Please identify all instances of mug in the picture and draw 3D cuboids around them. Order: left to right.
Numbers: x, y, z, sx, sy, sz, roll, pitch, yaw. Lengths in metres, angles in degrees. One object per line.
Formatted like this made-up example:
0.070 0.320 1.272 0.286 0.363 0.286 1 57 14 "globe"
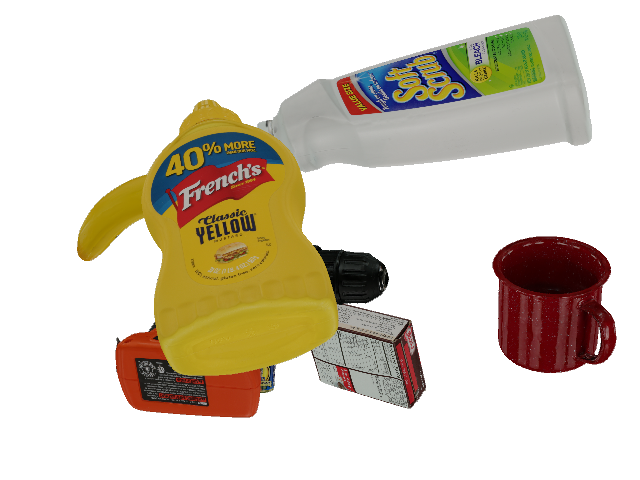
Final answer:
0.194 0.059 0.867 0.093 0.081 0.117 -22 34 -27 "mug"

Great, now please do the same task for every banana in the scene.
-0.169 -0.027 1.019 0.198 0.069 0.037 -13 19 29 "banana"

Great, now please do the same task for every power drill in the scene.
-0.054 0.057 0.790 0.185 0.057 0.187 0 24 17 "power drill"

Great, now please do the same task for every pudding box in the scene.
0.043 0.110 1.050 0.114 0.090 0.039 11 41 33 "pudding box"

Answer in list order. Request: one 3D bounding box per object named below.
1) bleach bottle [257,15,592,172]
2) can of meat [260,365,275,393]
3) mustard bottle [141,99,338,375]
0.068 -0.095 0.805 0.251 0.102 0.068 -12 -43 11 "bleach bottle"
-0.100 0.130 1.243 0.102 0.084 0.057 4 13 0 "can of meat"
-0.054 -0.015 0.623 0.096 0.191 0.058 -15 -42 0 "mustard bottle"
